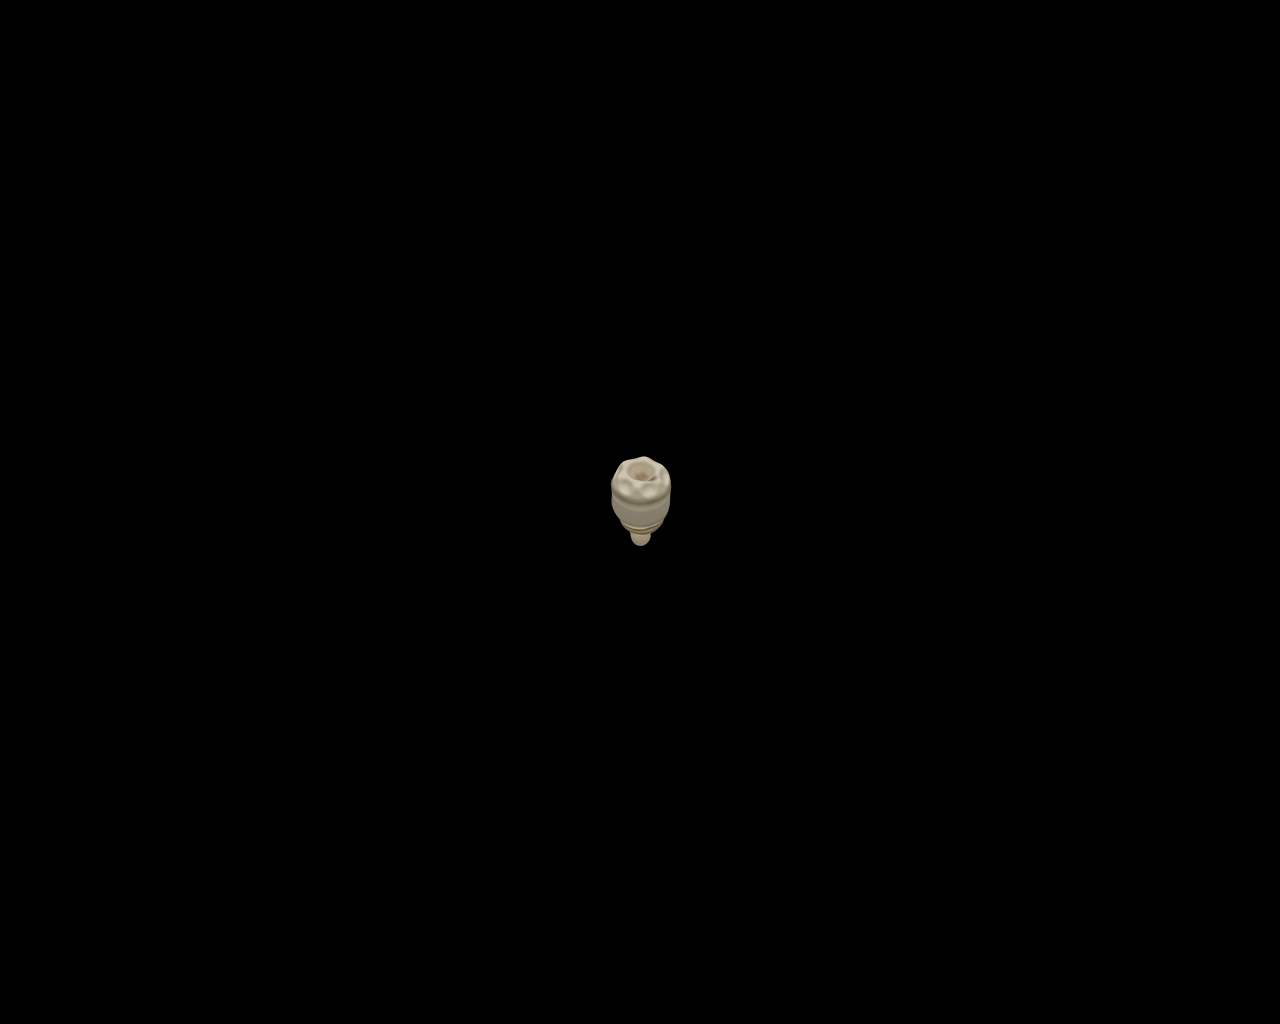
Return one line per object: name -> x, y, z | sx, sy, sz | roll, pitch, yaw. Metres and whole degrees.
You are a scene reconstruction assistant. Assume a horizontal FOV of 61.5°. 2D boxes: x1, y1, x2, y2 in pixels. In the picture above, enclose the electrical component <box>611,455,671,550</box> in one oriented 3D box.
electrical component -> 0.001, -0.003, 0.650 | 0.035, 0.061, 0.035 | 0, 43, 0
